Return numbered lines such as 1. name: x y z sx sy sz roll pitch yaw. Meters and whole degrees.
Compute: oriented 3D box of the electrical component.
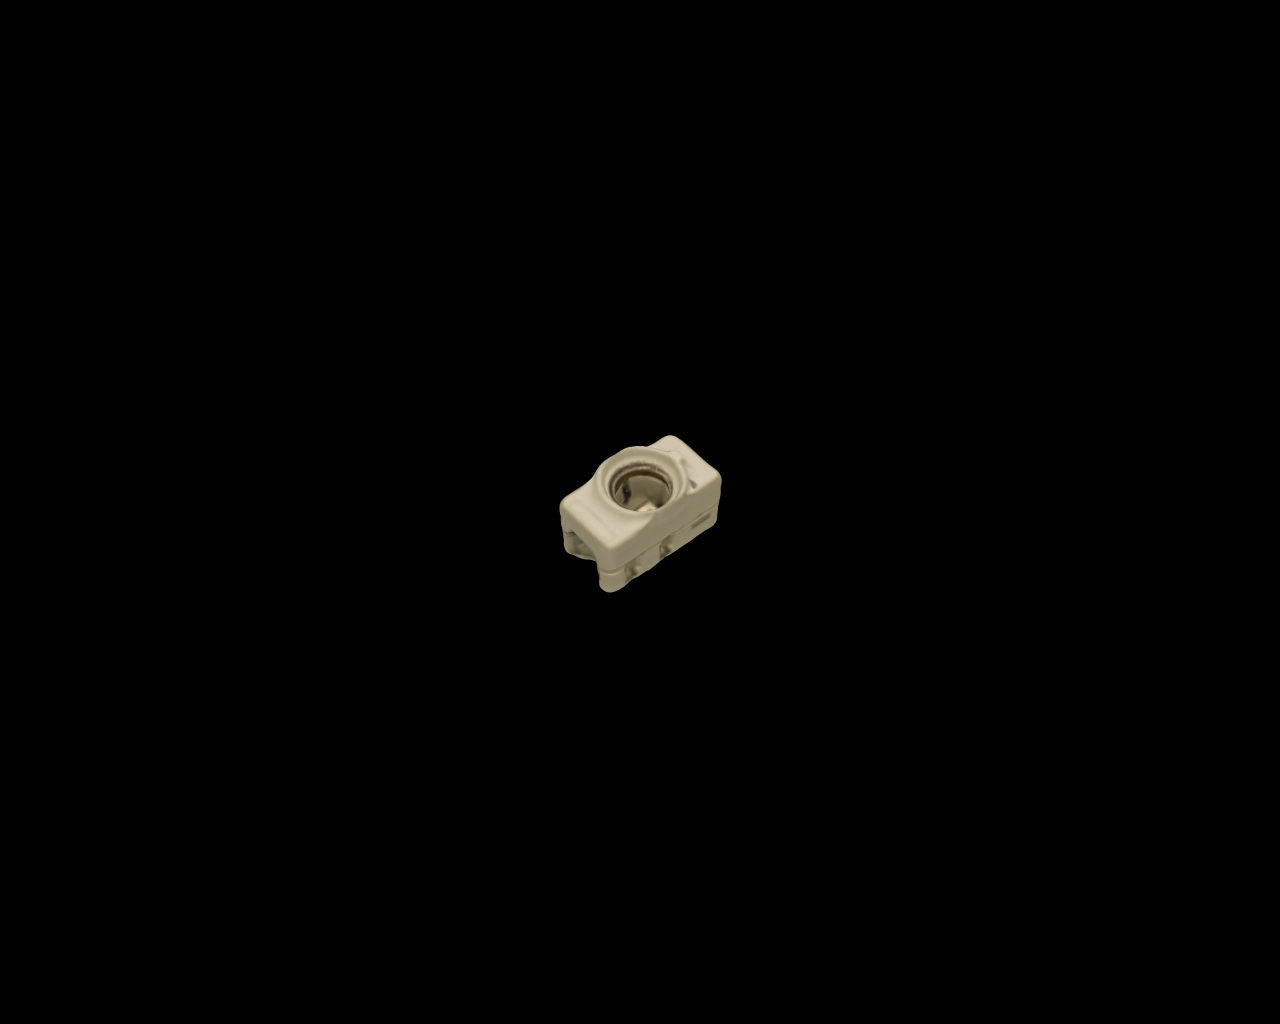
1. electrical component: 0.001 -0.003 0.650 0.090 0.055 0.050 -33 58 -24
